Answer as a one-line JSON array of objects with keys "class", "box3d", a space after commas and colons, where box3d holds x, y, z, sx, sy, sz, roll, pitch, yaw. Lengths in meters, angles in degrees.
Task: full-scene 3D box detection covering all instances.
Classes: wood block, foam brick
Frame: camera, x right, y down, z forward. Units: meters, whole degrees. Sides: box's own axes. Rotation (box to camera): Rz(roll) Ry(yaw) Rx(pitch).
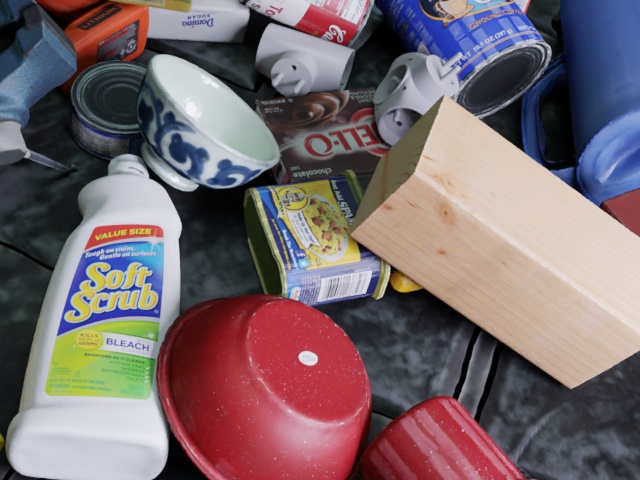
[{"class": "wood block", "box3d": [0.136, 0.005, 0.769, 0.206, 0.090, 0.090, 34, 48, -10]}, {"class": "foam brick", "box3d": [0.242, 0.005, 0.842, 0.052, 0.078, 0.051, -18, 58, -28]}]

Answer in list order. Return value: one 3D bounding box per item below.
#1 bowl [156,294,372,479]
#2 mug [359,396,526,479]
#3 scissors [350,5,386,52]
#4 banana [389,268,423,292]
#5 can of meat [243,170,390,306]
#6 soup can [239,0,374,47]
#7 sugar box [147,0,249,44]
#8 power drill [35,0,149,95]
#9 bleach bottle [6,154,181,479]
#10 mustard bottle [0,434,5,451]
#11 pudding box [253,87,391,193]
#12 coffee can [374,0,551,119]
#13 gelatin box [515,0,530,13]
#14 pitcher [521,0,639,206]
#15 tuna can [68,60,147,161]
[{"class": "bowl", "box3d": [-0.022, 0.092, 0.689, 0.162, 0.055, 0.162, 24, 41, -24]}, {"class": "mug", "box3d": [0.070, 0.162, 0.680, 0.117, 0.093, 0.082, -42, 60, 2]}, {"class": "scissors", "box3d": [0.047, -0.230, 1.022, 0.096, 0.016, 0.201, 40, 54, 20]}, {"class": "banana", "box3d": [0.102, -0.027, 0.858, 0.069, 0.037, 0.197, 21, 52, -8]}, {"class": "can of meat", "box3d": [-0.005, 0.001, 0.801, 0.083, 0.057, 0.102, -9, 55, -18]}, {"class": "soup can", "box3d": [-0.011, -0.217, 0.930, 0.102, 0.069, 0.068, 21, 48, -20]}, {"class": "sugar box", "box3d": [-0.119, -0.259, 0.986, 0.093, 0.048, 0.176, 1, 51, -14]}, {"class": "power drill", "box3d": [-0.253, -0.201, 0.900, 0.188, 0.057, 0.184, 37, 53, 16]}, {"class": "bleach bottle", "box3d": [-0.148, 0.039, 0.734, 0.102, 0.068, 0.251, 7, 49, -13]}, {"class": "mustard bottle", "box3d": [-0.271, 0.072, 0.680, 0.192, 0.058, 0.096, 38, 54, 17]}, {"class": "pudding box", "box3d": [0.009, -0.077, 0.877, 0.113, 0.039, 0.090, -11, 56, -21]}, {"class": "coffee can", "box3d": [0.123, -0.190, 0.942, 0.102, 0.103, 0.140, -19, 66, -26]}, {"class": "gelatin box", "box3d": [0.178, -0.230, 1.005, 0.030, 0.089, 0.073, 14, 50, 0]}, {"class": "pitcher", "box3d": [0.269, -0.142, 0.944, 0.149, 0.145, 0.243, 17, 46, -16]}, {"class": "tuna can", "box3d": [-0.159, -0.105, 0.862, 0.086, 0.034, 0.086, 6, 51, -8]}]
